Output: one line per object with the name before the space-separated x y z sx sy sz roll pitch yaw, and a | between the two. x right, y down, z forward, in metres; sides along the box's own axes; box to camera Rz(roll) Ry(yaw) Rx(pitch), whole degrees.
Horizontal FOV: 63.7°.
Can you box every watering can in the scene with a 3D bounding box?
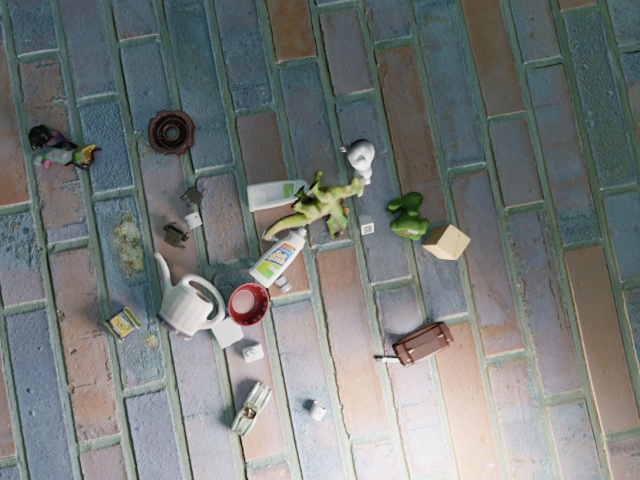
watering can | -0.509 0.213 1.855 0.348 0.103 0.225 35 88 6

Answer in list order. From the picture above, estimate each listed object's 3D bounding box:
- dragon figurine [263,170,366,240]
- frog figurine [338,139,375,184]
dragon figurine | 0.006 -0.094 1.874 0.410 0.123 0.240 -47 113 0
frog figurine | 0.158 -0.287 1.897 0.122 0.138 0.160 -28 87 17
